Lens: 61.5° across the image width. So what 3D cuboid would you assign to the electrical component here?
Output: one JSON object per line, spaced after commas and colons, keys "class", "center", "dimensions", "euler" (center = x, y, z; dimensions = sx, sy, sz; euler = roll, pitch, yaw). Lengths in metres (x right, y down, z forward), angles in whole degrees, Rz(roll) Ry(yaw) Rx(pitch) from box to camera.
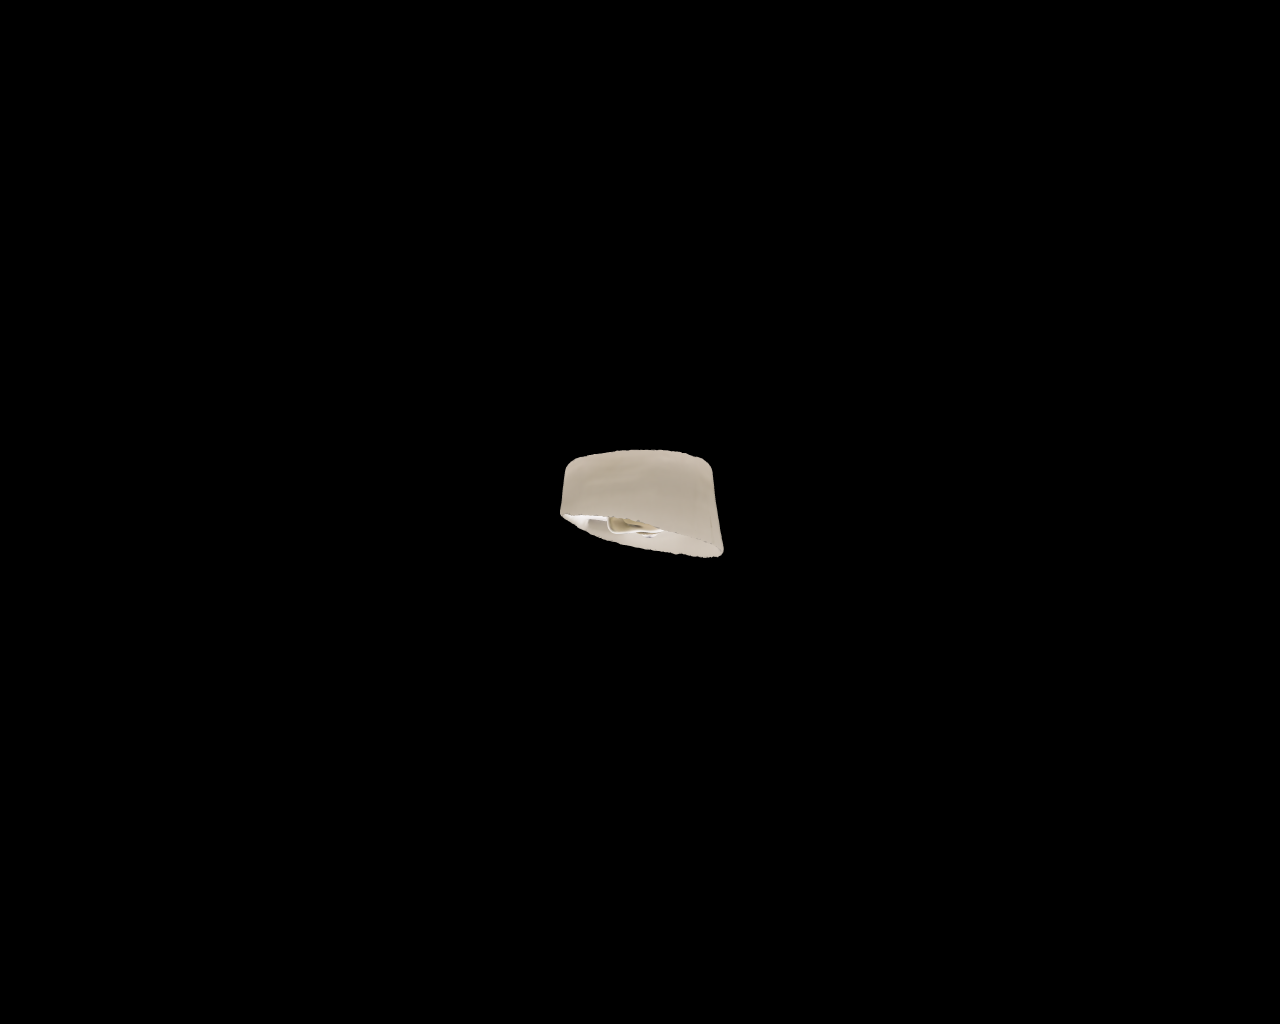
{"class": "electrical component", "center": [0.001, -0.003, 0.650], "dimensions": [0.099, 0.064, 0.099], "euler": [0, -14, 0]}
